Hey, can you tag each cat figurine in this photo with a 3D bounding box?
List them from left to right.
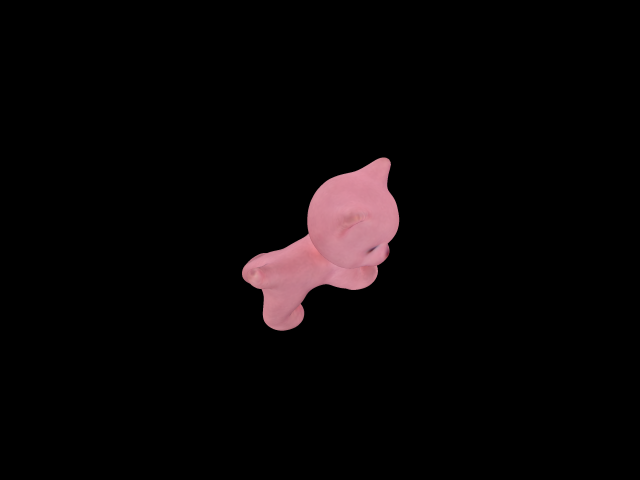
[{"bbox_3d":[0.004,0.001,0.400,0.128,0.118,0.067,-30,74,-9],"label":"cat figurine"}]
